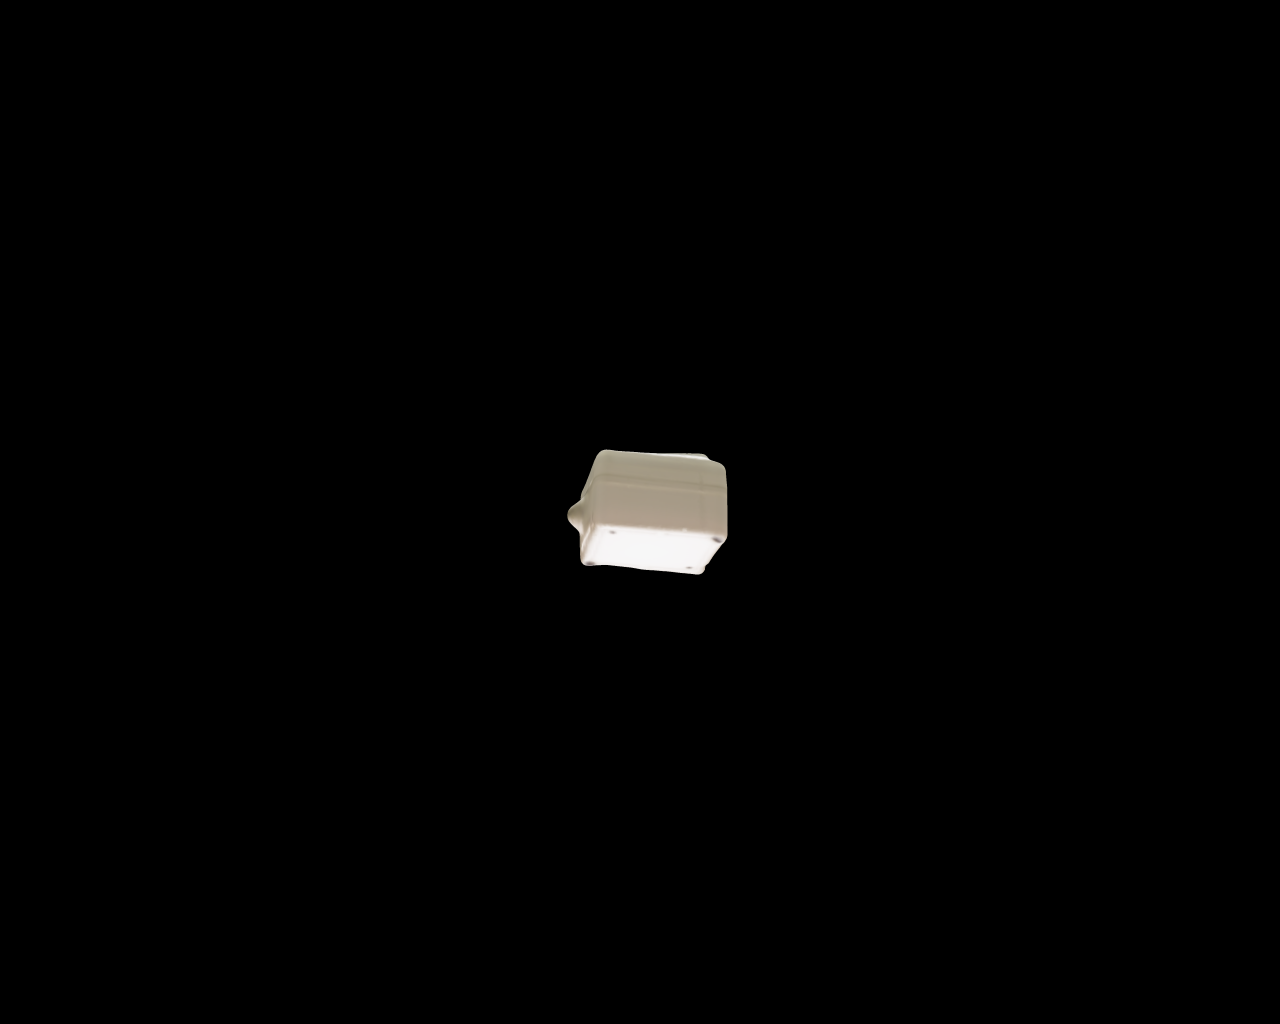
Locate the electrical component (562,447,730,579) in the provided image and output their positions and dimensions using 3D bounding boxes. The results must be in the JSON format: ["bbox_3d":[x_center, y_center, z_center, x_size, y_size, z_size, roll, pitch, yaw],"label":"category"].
[{"bbox_3d":[0.001,-0.003,0.650,0.096,0.061,0.061,6,-28,-12],"label":"electrical component"}]
